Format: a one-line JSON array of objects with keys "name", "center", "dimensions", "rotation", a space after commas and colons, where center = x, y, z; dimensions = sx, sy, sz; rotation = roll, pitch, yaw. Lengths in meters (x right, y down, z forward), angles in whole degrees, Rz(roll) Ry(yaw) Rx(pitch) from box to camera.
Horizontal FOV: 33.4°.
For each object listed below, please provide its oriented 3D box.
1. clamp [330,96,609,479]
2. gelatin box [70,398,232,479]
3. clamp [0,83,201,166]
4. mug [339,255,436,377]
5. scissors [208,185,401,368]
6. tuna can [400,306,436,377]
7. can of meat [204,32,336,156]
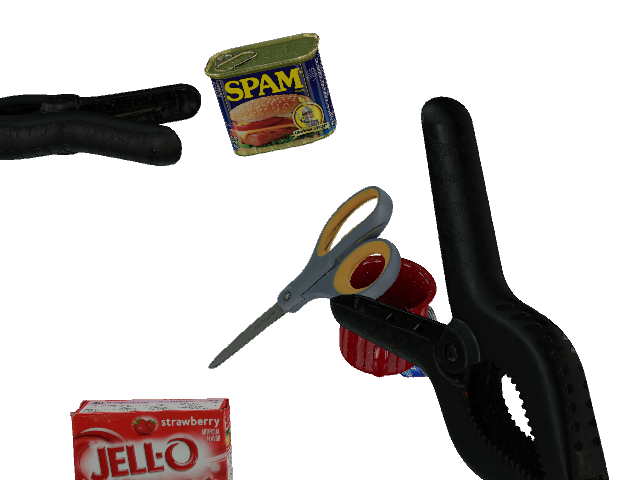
[{"name": "clamp", "center": [0.078, 0.043, 0.526], "dimensions": [0.036, 0.165, 0.210], "rotation": [-8, 44, -30]}, {"name": "gelatin box", "center": [-0.095, 0.129, 0.610], "dimensions": [0.089, 0.073, 0.030], "rotation": [-1, 7, 3]}, {"name": "clamp", "center": [-0.161, -0.080, 0.709], "dimensions": [0.171, 0.039, 0.120], "rotation": [4, 18, 8]}, {"name": "mug", "center": [0.059, 0.080, 1.001], "dimensions": [0.093, 0.081, 0.117], "rotation": [3, 35, 1]}, {"name": "scissors", "center": [-0.009, 0.049, 0.784], "dimensions": [0.016, 0.202, 0.096], "rotation": [28, 17, -37]}, {"name": "tuna can", "center": [0.112, 0.118, 1.257], "dimensions": [0.034, 0.086, 0.086], "rotation": [-5, -2, 23]}, {"name": "can of meat", "center": [-0.042, -0.128, 0.948], "dimensions": [0.102, 0.084, 0.057], "rotation": [-10, 30, 10]}]
